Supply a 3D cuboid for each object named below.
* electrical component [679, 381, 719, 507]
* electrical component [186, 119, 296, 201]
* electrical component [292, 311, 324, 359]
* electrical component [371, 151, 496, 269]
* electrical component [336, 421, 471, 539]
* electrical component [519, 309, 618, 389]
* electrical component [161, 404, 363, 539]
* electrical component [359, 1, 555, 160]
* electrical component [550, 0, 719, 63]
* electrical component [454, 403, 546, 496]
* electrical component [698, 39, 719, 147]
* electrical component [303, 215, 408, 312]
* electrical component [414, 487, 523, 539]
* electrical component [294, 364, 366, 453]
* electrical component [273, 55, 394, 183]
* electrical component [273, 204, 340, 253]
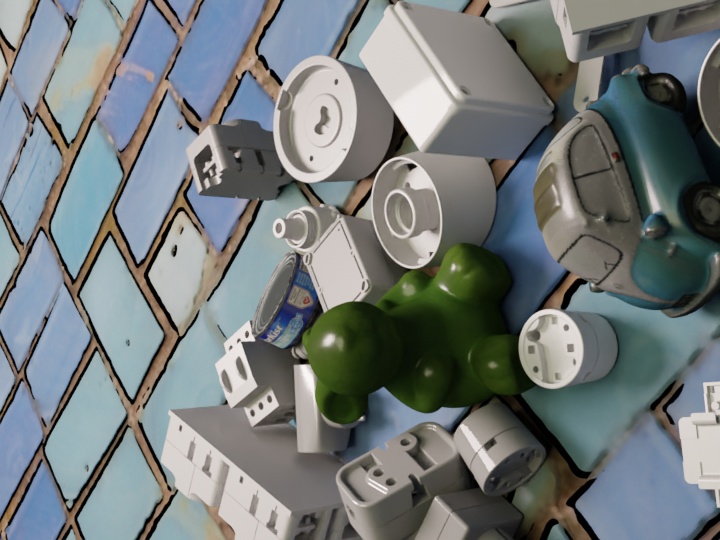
[{"bbox_3d":[0.257,0.103,0.634,0.121,0.063,0.078,-11,81,46],"label":"electrical component"},{"bbox_3d":[-0.111,-0.103,1.006,0.050,0.089,0.055,-37,63,40],"label":"electrical component"},{"bbox_3d":[-0.033,0.060,0.956,0.078,0.040,0.040,-32,67,42],"label":"electrical component"},{"bbox_3d":[0.057,-0.050,0.865,0.099,0.064,0.099,22,118,50],"label":"electrical component"},{"bbox_3d":[0.036,0.170,0.836,0.054,0.095,0.059,39,151,53],"label":"electrical component"},{"bbox_3d":[0.149,0.055,0.760,0.055,0.047,0.055,-1,88,46],"label":"electrical component"},{"bbox_3d":[-0.084,0.188,0.960,0.186,0.105,0.060,28,109,43],"label":"electrical component"},{"bbox_3d":[0.072,-0.139,0.801,0.056,0.109,0.108,-52,54,36],"label":"electrical component"},{"bbox_3d":[0.167,-0.239,0.700,0.105,0.060,0.186,-13,77,5],"label":"electrical component"},{"bbox_3d":[0.103,0.133,0.803,0.047,0.055,0.055,53,125,37],"label":"electrical component"},{"bbox_3d":[0.259,-0.111,0.653,0.099,0.064,0.099,18,116,43],"label":"electrical component"},{"bbox_3d":[0.000,0.000,0.914,0.061,0.061,0.096,-49,48,34],"label":"electrical component"},{"bbox_3d":[0.093,0.206,0.802,0.077,0.066,0.047,40,117,39],"label":"electrical component"},{"bbox_3d":[-0.023,0.120,0.941,0.079,0.044,0.077,-8,84,46],"label":"electrical component"},{"bbox_3d":[-0.018,-0.127,0.930,0.108,0.060,0.108,-1,88,47],"label":"electrical component"},{"bbox_3d":[-0.048,-0.036,0.959,0.048,0.062,0.048,-2,88,47],"label":"electrical component"}]
